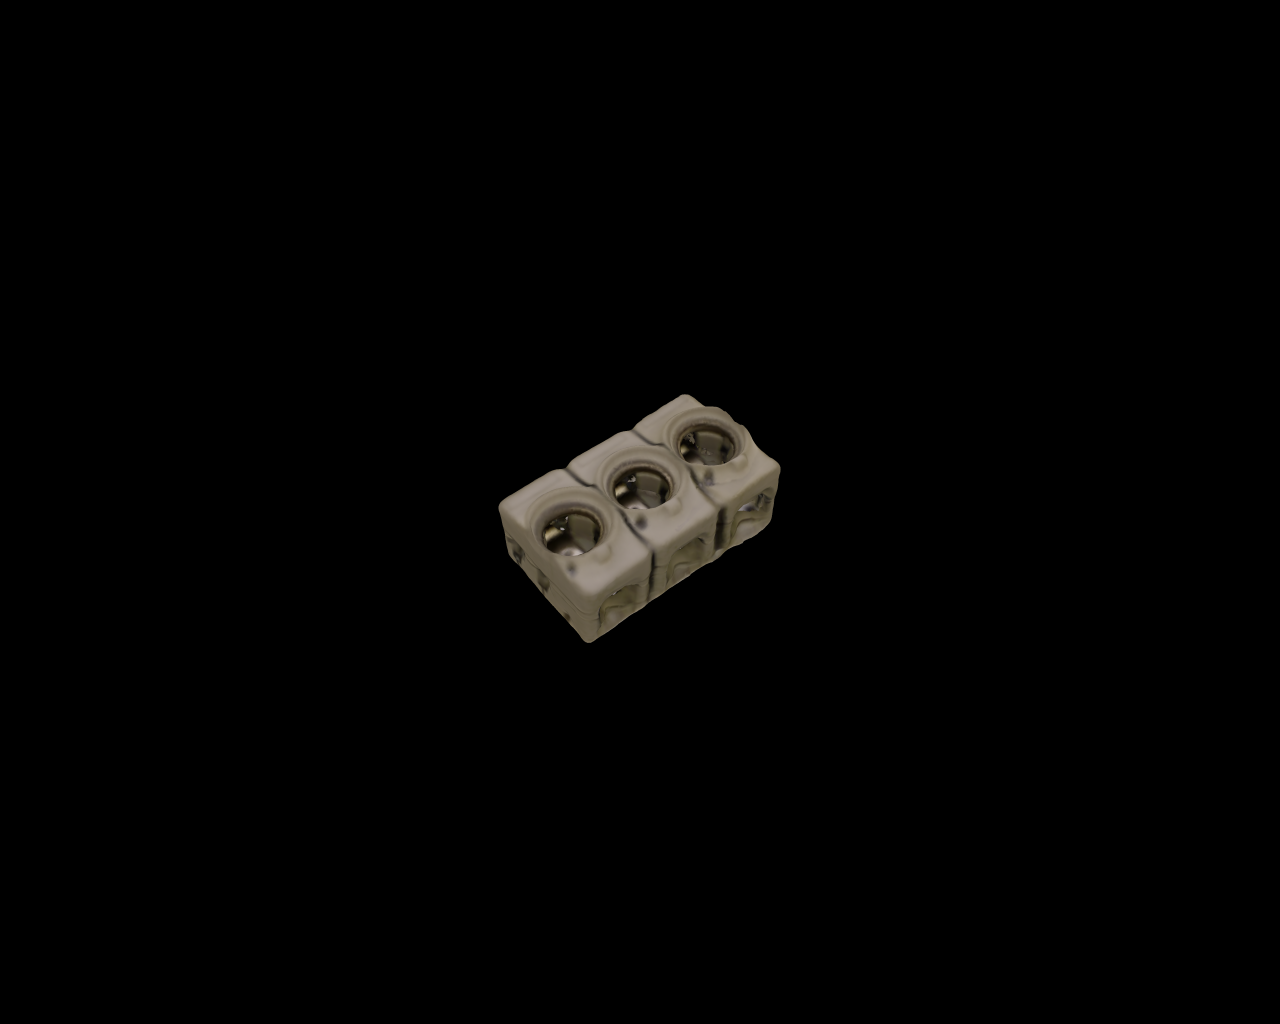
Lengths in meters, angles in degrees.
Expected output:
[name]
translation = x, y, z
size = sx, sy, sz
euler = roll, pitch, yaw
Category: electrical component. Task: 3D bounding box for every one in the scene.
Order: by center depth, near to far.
[electrical component]
translation = 0.001, -0.003, 0.650
size = 0.150, 0.061, 0.089
euler = -33, 58, -24
